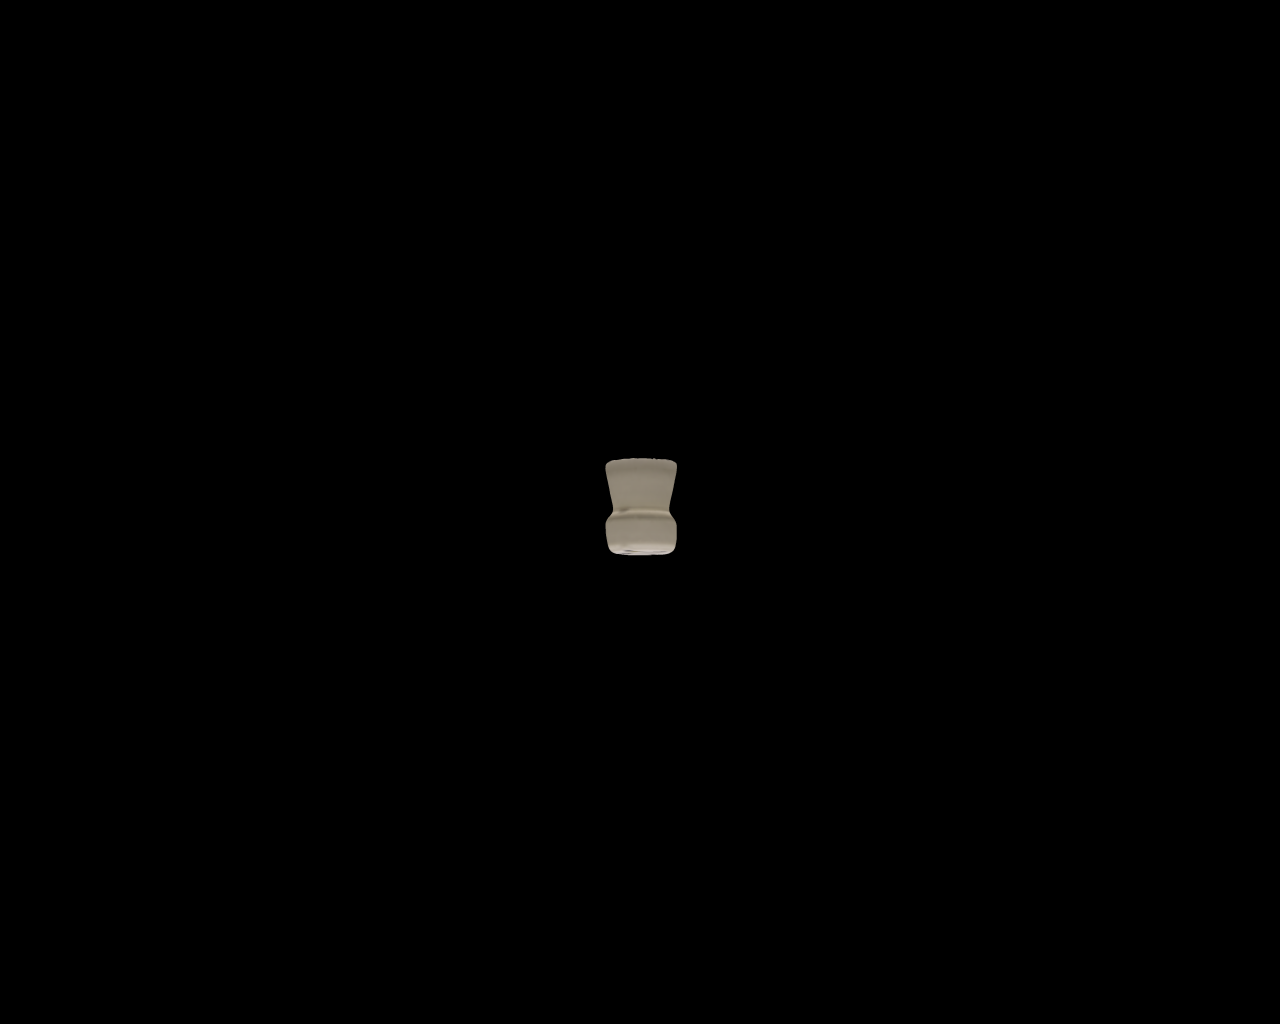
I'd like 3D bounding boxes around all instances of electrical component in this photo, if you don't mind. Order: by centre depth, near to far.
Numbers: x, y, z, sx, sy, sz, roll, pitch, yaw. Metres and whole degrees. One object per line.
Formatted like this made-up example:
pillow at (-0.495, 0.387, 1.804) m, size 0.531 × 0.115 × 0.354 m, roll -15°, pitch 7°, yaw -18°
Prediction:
electrical component at (0.001, -0.003, 0.650) m, size 0.045 × 0.055 × 0.045 m, roll 0°, pitch -6°, yaw 0°
